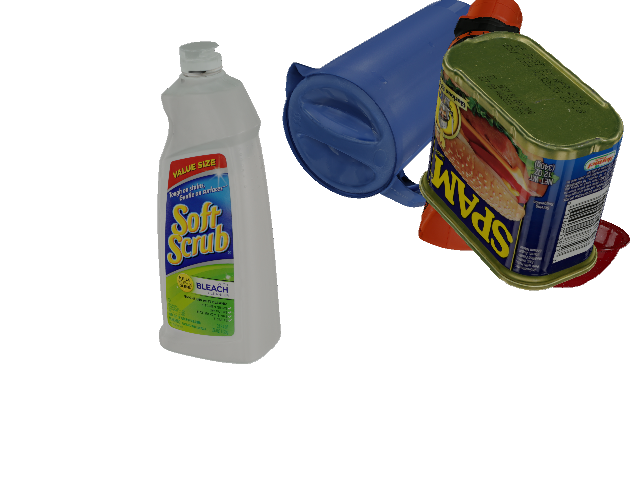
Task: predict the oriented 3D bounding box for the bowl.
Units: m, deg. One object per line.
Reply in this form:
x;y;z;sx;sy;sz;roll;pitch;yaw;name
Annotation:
0.238;0.009;1.121;0.162;0.055;0.162;5;17;-2;bowl

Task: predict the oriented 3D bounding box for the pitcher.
0.090;-0.147;1.087;0.145;0.149;0.242;12;37;36;pitcher

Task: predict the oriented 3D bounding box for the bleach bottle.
-0.089;-0.030;0.837;0.103;0.251;0.068;8;26;26;bleach bottle

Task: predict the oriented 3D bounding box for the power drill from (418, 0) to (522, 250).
0.121;-0.087;0.865;0.057;0.188;0.184;14;37;11;power drill

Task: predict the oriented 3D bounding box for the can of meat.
0.096;-0.041;0.521;0.057;0.084;0.102;-19;47;-21;can of meat
